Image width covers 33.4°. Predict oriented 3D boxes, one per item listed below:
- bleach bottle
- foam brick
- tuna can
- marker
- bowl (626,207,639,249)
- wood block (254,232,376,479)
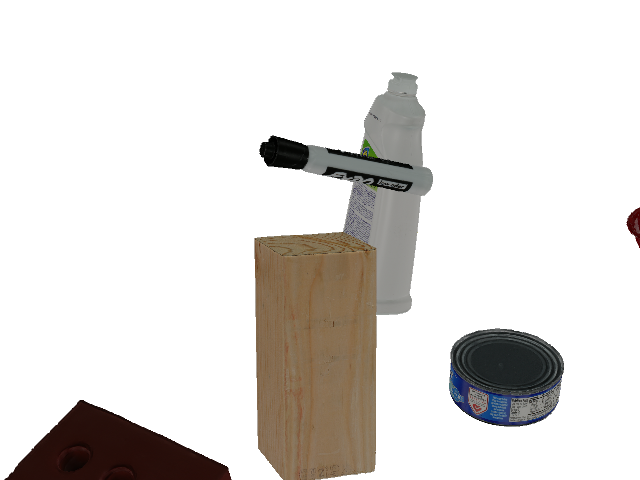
[{"bbox_3d":[0.073,-0.053,1.151,0.068,0.251,0.103,-1,22,-26],"label":"bleach bottle"},{"bbox_3d":[-0.078,0.111,0.430,0.078,0.051,0.052,18,44,24],"label":"foam brick"},{"bbox_3d":[0.142,0.105,0.820,0.086,0.034,0.086,0,28,0],"label":"tuna can"},{"bbox_3d":[0.017,-0.047,0.671,0.120,0.020,0.020,9,-5,-29],"label":"marker"},{"bbox_3d":[0.406,0.007,1.130,0.162,0.055,0.162,-3,23,1],"label":"bowl"},{"bbox_3d":[-0.005,0.103,0.972,0.090,0.206,0.091,-4,12,-18],"label":"wood block"}]
